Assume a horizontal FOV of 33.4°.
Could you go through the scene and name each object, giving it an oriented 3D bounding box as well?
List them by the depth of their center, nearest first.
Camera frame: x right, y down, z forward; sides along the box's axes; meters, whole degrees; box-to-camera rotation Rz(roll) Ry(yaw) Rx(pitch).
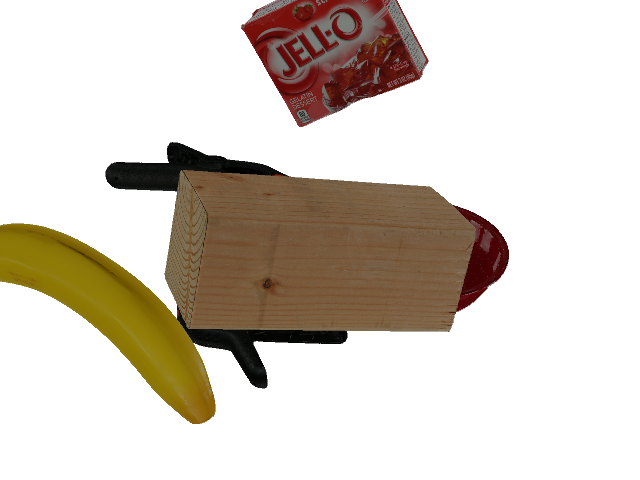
[{"bbox_3d":[-0.140,0.038,0.636,0.198,0.070,0.037,25,28,13],"label":"banana"},{"bbox_3d":[0.008,-0.117,0.636,0.089,0.073,0.030,-18,25,28],"label":"gelatin box"},{"bbox_3d":[-0.002,0.009,0.799,0.205,0.091,0.090,3,24,-21],"label":"wood block"},{"bbox_3d":[-0.112,-0.058,1.000,0.172,0.039,0.120,13,27,31],"label":"clamp"},{"bbox_3d":[0.095,0.026,1.016,0.162,0.055,0.162,1,35,-1],"label":"bowl"},{"bbox_3d":[-0.095,0.112,1.256,0.210,0.036,0.164,14,22,27],"label":"clamp"}]
